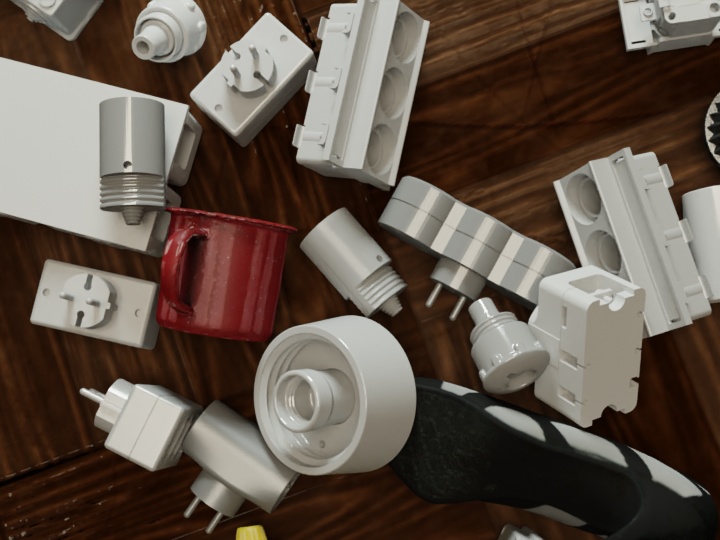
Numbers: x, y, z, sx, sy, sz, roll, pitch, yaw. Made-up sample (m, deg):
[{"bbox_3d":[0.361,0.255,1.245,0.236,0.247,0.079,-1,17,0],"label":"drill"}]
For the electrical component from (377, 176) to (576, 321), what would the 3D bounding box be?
[{"bbox_3d":[0.073,-0.001,0.751,0.138,0.052,0.073,29,86,7],"label":"electrical component"}]

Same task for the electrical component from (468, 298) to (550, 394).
[{"bbox_3d":[0.092,0.047,0.709,0.048,0.048,0.062,-27,58,0],"label":"electrical component"}]

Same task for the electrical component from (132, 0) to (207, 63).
[{"bbox_3d":[-0.143,-0.170,0.777,0.048,0.062,0.048,9,121,14],"label":"electrical component"}]

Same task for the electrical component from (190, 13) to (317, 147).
[{"bbox_3d":[-0.078,-0.140,0.766,0.047,0.075,0.083,43,88,7],"label":"electrical component"}]

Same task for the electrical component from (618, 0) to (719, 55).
[{"bbox_3d":[0.227,-0.184,0.757,0.081,0.064,0.042,-9,81,3],"label":"electrical component"}]

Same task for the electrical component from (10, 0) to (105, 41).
[{"bbox_3d":[-0.230,-0.235,0.802,0.100,0.048,0.099,35,87,7],"label":"electrical component"}]

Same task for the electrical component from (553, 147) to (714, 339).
[{"bbox_3d":[0.188,-0.016,0.736,0.063,0.079,0.121,-14,81,-27],"label":"electrical component"}]

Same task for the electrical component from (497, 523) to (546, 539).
[{"bbox_3d":[0.102,0.231,0.709,0.057,0.078,0.113,27,86,4],"label":"electrical component"}]

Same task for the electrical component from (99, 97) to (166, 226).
[{"bbox_3d":[-0.152,-0.070,0.717,0.043,0.043,0.081,-2,83,4],"label":"electrical component"}]

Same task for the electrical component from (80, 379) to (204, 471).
[{"bbox_3d":[-0.158,0.100,0.748,0.077,0.065,0.047,26,86,6],"label":"electrical component"}]

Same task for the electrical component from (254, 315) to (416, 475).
[{"bbox_3d":[-0.023,0.085,0.718,0.108,0.060,0.108,0,90,38],"label":"electrical component"}]

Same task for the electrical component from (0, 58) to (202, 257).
[{"bbox_3d":[-0.220,-0.084,0.776,0.186,0.060,0.105,15,85,5],"label":"electrical component"}]

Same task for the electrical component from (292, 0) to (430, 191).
[{"bbox_3d":[0.000,-0.126,0.761,0.063,0.079,0.121,8,83,34],"label":"electrical component"}]

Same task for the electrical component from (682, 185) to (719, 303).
[{"bbox_3d":[0.270,-0.020,0.744,0.079,0.043,0.077,-8,83,3],"label":"electrical component"}]

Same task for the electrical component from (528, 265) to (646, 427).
[{"bbox_3d":[0.148,0.048,0.712,0.050,0.056,0.089,-14,115,-27],"label":"electrical component"}]

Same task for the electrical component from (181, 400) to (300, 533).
[{"bbox_3d":[-0.091,0.144,0.749,0.077,0.044,0.079,34,86,8],"label":"electrical component"}]

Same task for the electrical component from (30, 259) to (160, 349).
[{"bbox_3d":[-0.188,0.023,0.754,0.083,0.075,0.047,12,84,5],"label":"electrical component"}]

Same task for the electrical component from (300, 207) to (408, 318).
[{"bbox_3d":[0.000,0.000,0.760,0.043,0.043,0.081,-41,82,-1],"label":"electrical component"}]
